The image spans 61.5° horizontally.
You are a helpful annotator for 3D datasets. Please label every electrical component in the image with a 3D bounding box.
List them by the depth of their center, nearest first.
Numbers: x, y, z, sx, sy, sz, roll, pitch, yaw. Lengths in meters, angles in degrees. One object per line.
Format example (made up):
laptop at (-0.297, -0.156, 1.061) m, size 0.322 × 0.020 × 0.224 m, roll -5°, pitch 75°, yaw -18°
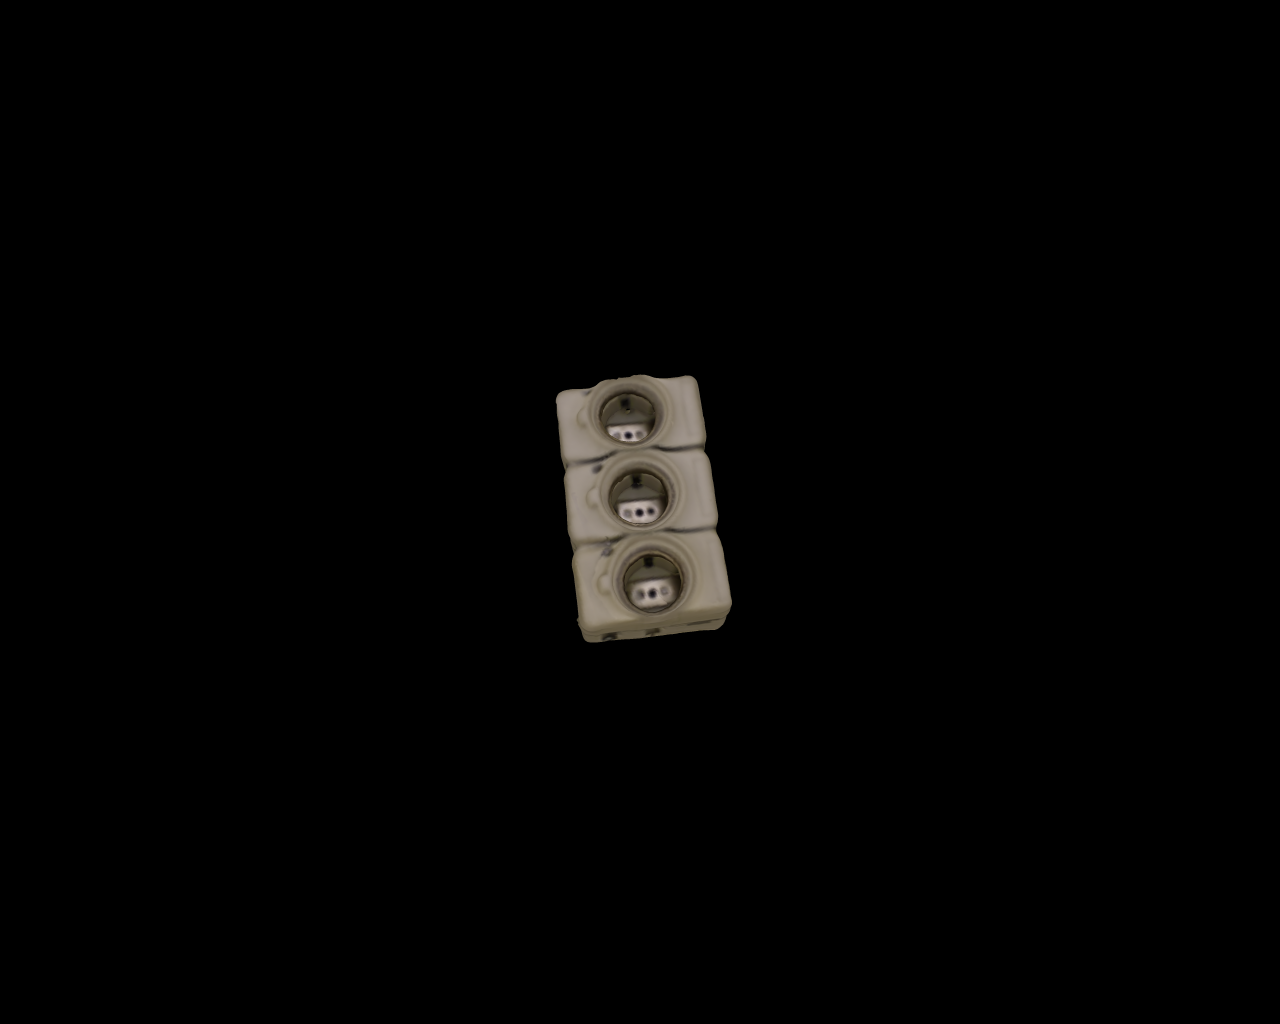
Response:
electrical component at (0.001, -0.003, 0.650) m, size 0.089 × 0.150 × 0.061 m, roll -7°, pitch -19°, yaw -2°
